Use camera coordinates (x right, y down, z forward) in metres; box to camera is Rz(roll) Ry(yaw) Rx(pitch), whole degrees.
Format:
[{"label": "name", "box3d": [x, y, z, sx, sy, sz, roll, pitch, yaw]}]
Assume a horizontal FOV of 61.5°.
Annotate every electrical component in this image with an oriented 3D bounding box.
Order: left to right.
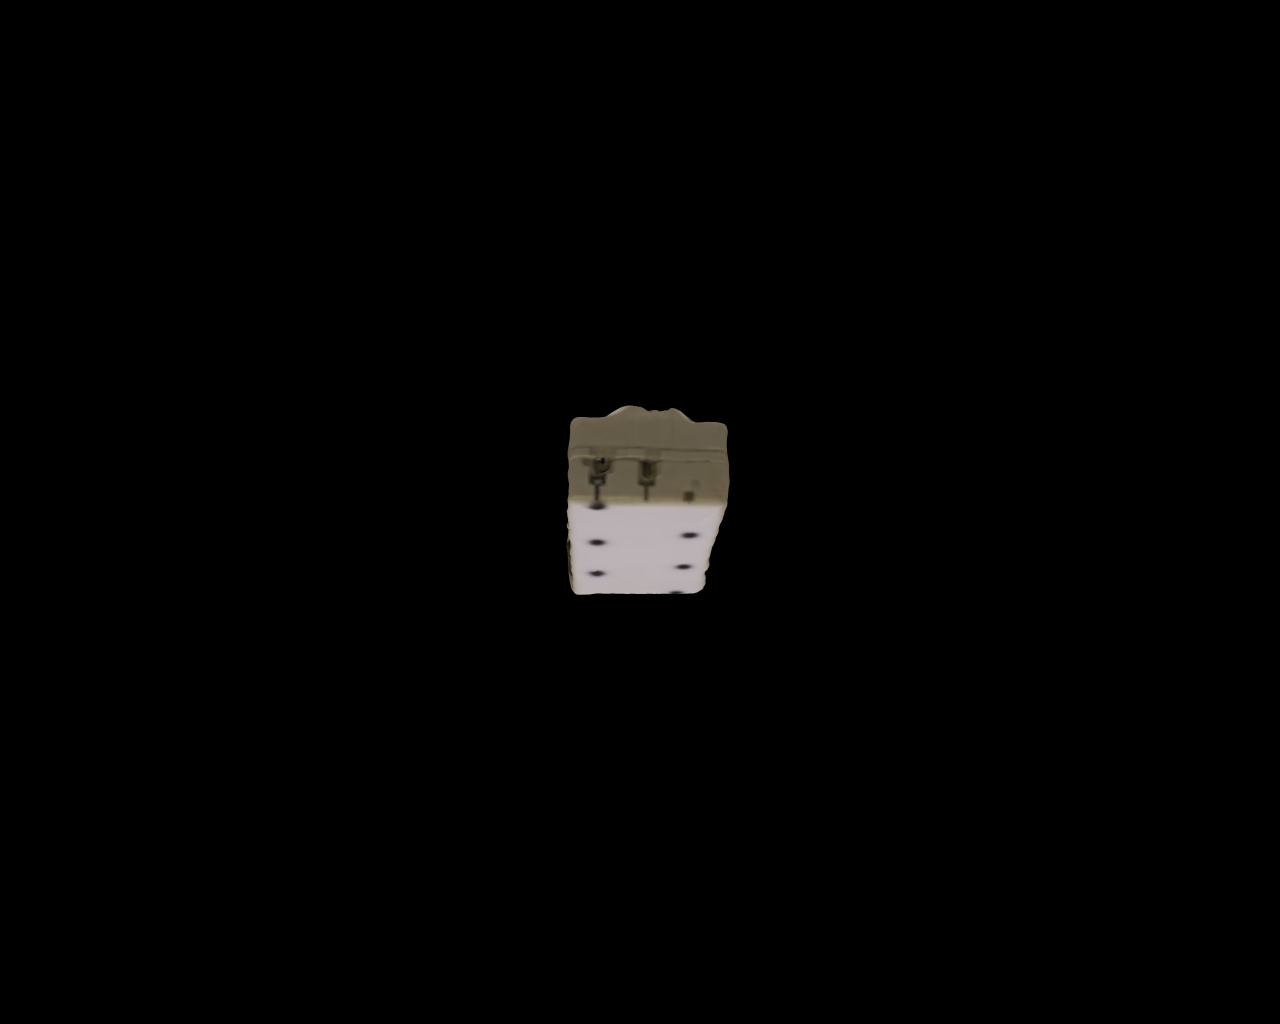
[{"label": "electrical component", "box3d": [0.001, -0.003, 0.650, 0.089, 0.062, 0.150, 1, -23, -3]}]
